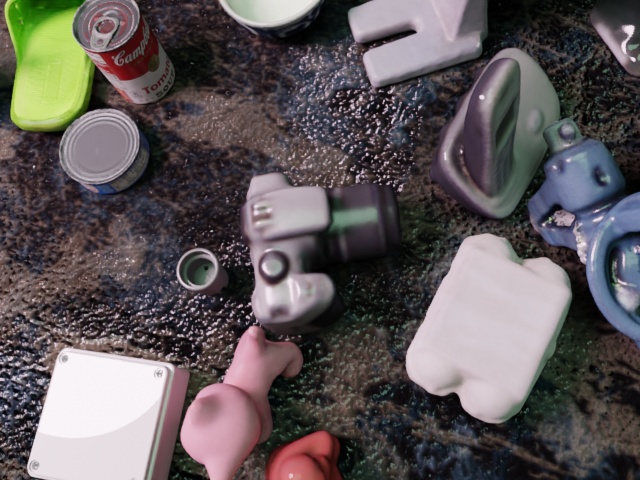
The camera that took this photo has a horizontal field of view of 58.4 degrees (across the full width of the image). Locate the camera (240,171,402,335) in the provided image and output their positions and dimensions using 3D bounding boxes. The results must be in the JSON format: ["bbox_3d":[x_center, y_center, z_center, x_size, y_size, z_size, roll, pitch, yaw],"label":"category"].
[{"bbox_3d":[0.005,0.002,0.512,0.136,0.101,0.143,-9,72,4],"label":"camera"}]

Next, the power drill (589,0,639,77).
[{"bbox_3d":[0.321,-0.241,0.495,0.075,0.208,0.229,-25,72,-1],"label":"power drill"}]

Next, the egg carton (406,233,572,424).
[{"bbox_3d":[0.146,0.074,0.491,0.107,0.069,0.150,26,77,13],"label":"egg carton"}]

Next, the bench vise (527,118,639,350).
[{"bbox_3d":[0.234,-0.009,0.427,0.207,0.220,0.121,43,82,16],"label":"bench vise"}]

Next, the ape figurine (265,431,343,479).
[{"bbox_3d":[-0.011,0.192,0.460,0.076,0.092,0.078,25,77,13],"label":"ape figurine"}]

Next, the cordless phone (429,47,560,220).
[{"bbox_3d":[0.159,-0.112,0.485,0.094,0.185,0.148,25,77,13],"label":"cordless phone"}]

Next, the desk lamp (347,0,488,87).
[{"bbox_3d":[0.128,-0.257,0.519,0.203,0.214,0.118,-19,72,1],"label":"desk lamp"}]

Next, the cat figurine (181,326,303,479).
[{"bbox_3d":[-0.069,0.130,0.472,0.067,0.118,0.128,19,76,12],"label":"cat figurine"}]
